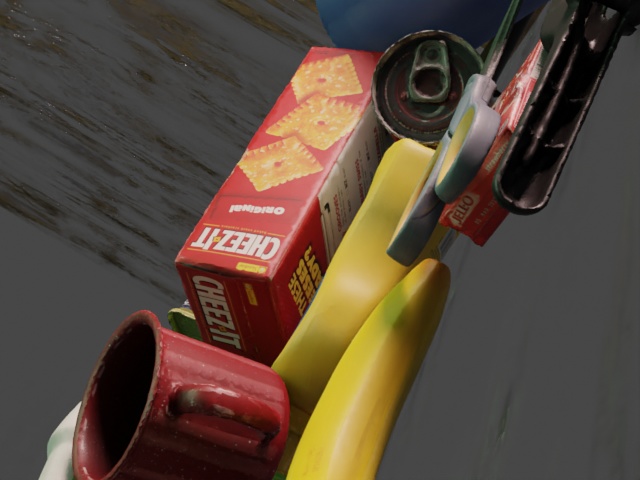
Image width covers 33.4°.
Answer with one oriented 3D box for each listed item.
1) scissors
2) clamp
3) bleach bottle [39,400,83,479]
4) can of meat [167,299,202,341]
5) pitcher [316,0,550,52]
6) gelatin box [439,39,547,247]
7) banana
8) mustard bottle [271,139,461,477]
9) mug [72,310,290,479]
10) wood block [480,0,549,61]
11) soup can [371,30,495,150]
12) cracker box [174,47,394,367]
[{"bbox_3d":[0.085,-0.077,0.544,0.201,0.016,0.096,-62,4,-22],"label":"scissors"},{"bbox_3d":[0.138,-0.119,0.481,0.165,0.036,0.209,-57,5,36],"label":"clamp"},{"bbox_3d":[-0.109,0.173,0.551,0.068,0.102,0.250,-52,21,40],"label":"bleach bottle"},{"bbox_3d":[-0.055,0.063,0.785,0.083,0.058,0.102,-49,-38,-31],"label":"can of meat"},{"bbox_3d":[0.101,-0.207,0.699,0.144,0.149,0.243,-43,11,-23],"label":"pitcher"},{"bbox_3d":[0.098,-0.051,0.550,0.073,0.030,0.089,-57,3,46],"label":"gelatin box"},{"bbox_3d":[0.021,0.084,0.488,0.070,0.037,0.197,-40,15,35],"label":"banana"},{"bbox_3d":[0.022,0.044,0.599,0.191,0.058,0.096,-62,-14,-15],"label":"mustard bottle"},{"bbox_3d":[-0.063,0.090,0.535,0.117,0.081,0.093,-24,49,53],"label":"mug"},{"bbox_3d":[0.172,-0.261,0.854,0.206,0.090,0.090,-58,2,31],"label":"wood block"},{"bbox_3d":[0.073,-0.080,0.658,0.068,0.068,0.102,-60,-16,-1],"label":"soup can"},{"bbox_3d":[-0.005,0.001,0.703,0.164,0.072,0.213,77,-148,-43],"label":"cracker box"}]
